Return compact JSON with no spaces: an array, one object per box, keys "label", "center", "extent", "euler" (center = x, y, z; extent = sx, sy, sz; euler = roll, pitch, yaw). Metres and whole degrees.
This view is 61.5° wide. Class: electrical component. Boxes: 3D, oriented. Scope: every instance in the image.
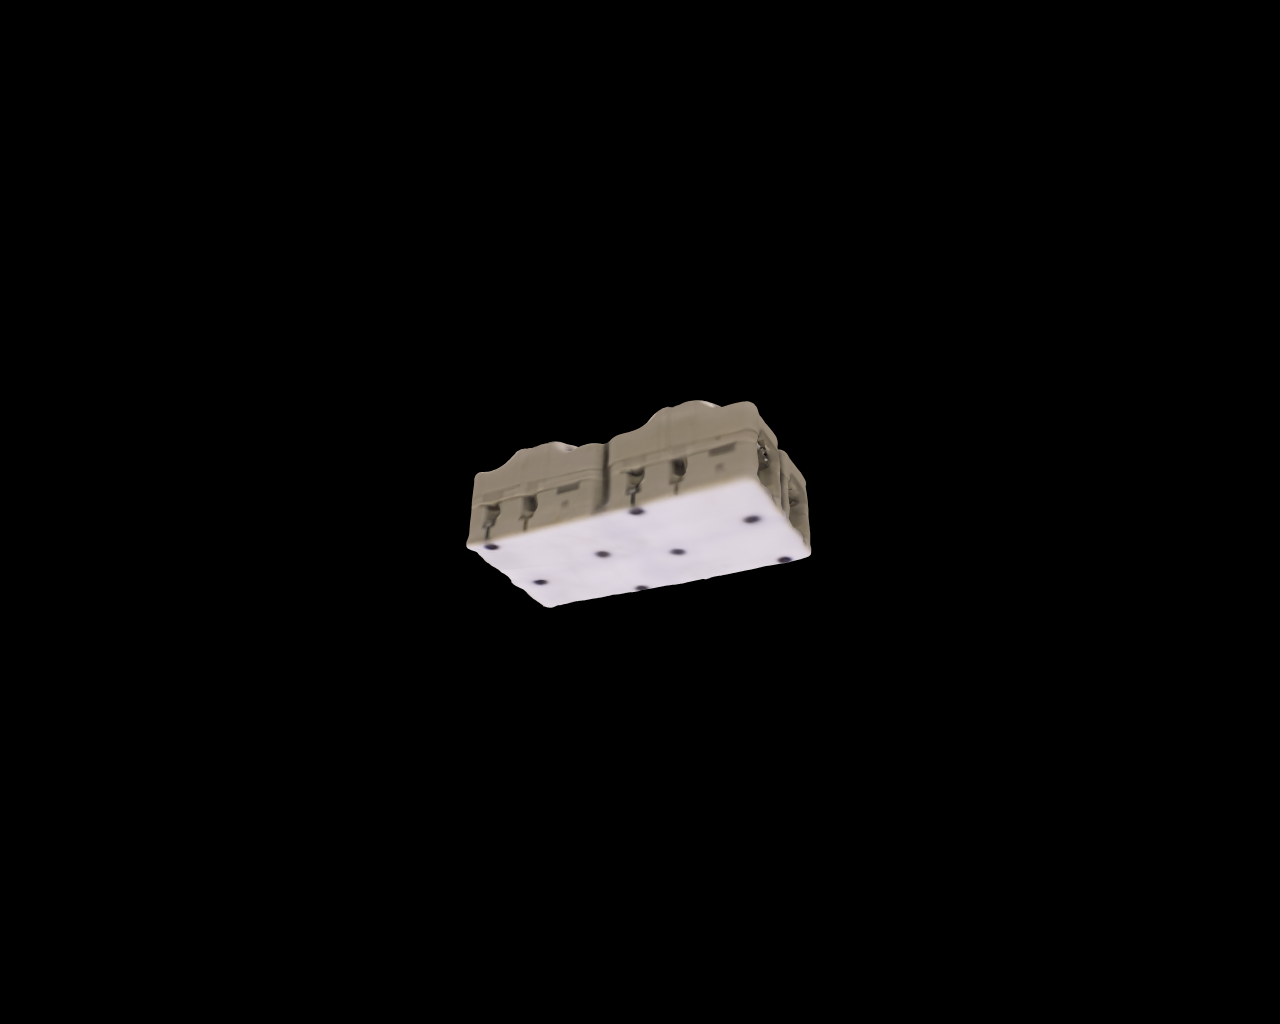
[{"label":"electrical component","center":[0.001,-0.003,0.650],"extent":[0.186,0.060,0.105],"euler":[-13,-32,22]}]
